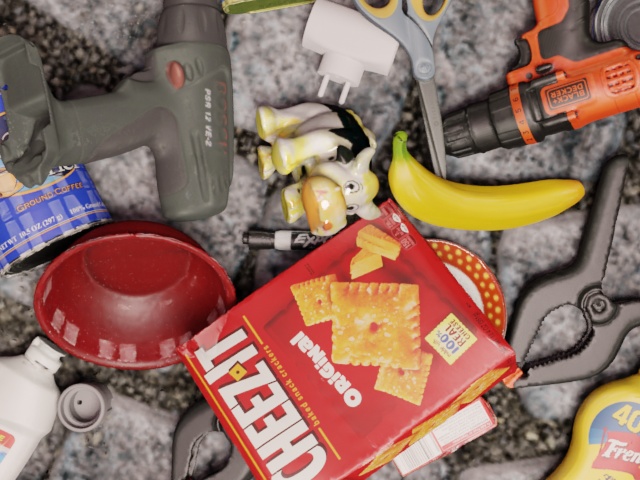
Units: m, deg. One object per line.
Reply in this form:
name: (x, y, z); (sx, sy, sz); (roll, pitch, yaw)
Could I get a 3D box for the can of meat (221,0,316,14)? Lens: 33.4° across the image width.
can of meat: (-0.041, -0.242, 0.903); (0.102, 0.057, 0.084); (-10, 89, 2)

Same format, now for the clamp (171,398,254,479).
clamp: (-0.075, 0.144, 0.902); (0.171, 0.039, 0.120); (-44, 74, -1)

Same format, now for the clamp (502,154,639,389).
clamp: (0.240, 0.056, 0.890); (0.164, 0.036, 0.210); (42, 93, 2)

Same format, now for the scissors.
scissors: (0.066, -0.149, 0.871); (0.096, 0.016, 0.202); (5, 94, -4)

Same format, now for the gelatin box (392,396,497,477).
gelatin box: (0.098, 0.156, 0.875); (0.089, 0.073, 0.030); (-29, 88, 1)

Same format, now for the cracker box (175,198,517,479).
cracker box: (0.020, 0.093, 0.834); (0.213, 0.072, 0.164); (-35, 67, -3)

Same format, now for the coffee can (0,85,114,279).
coffee can: (-0.247, -0.053, 0.883); (0.103, 0.103, 0.140); (-28, 87, 1)

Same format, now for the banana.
banana: (0.127, -0.036, 0.868); (0.197, 0.070, 0.037); (10, 48, -31)

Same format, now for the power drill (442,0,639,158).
power drill: (0.165, -0.173, 0.881); (0.185, 0.057, 0.187); (-16, 85, 19)

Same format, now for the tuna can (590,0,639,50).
tuna can: (0.270, -0.177, 0.898); (0.086, 0.034, 0.086); (0, 88, 3)

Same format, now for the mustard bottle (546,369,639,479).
mustard bottle: (0.251, 0.174, 0.875); (0.096, 0.058, 0.191); (28, 89, 2)

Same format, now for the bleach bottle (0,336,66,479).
bleach bottle: (-0.307, 0.185, 0.899); (0.102, 0.068, 0.251); (36, 88, 3)

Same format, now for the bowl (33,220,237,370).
bowl: (-0.150, 0.036, 0.874); (0.162, 0.162, 0.055); (-11, 45, 2)

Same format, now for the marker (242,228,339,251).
marker: (-0.006, 0.001, 0.912); (0.121, 0.020, 0.020); (2, 88, 2)
